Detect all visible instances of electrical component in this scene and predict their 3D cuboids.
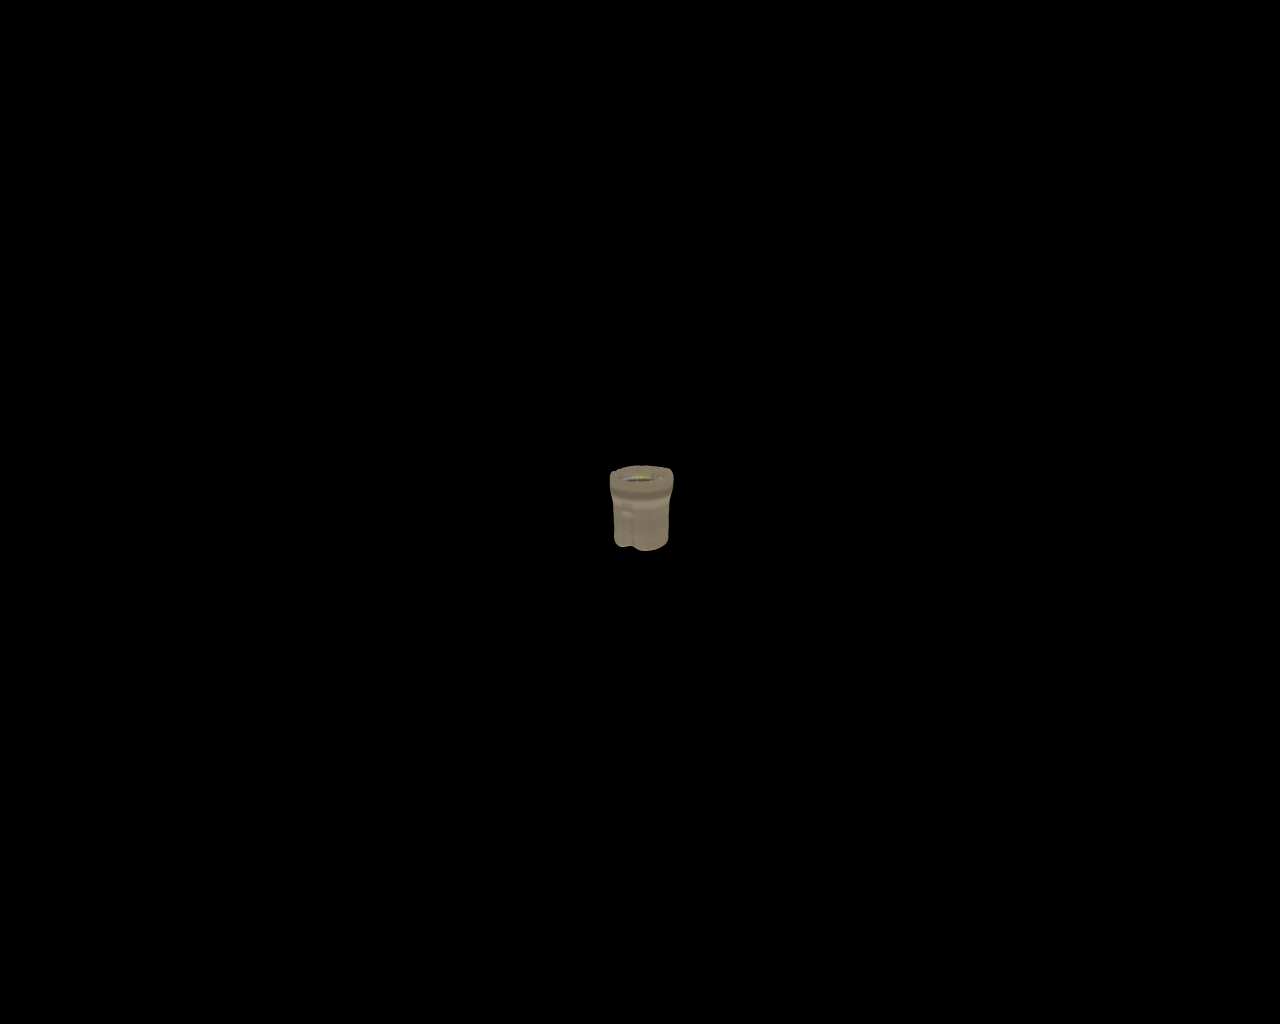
[{"bbox_3d":[0.001,-0.003,0.650,0.040,0.046,0.040,0,17,0],"label":"electrical component"}]
